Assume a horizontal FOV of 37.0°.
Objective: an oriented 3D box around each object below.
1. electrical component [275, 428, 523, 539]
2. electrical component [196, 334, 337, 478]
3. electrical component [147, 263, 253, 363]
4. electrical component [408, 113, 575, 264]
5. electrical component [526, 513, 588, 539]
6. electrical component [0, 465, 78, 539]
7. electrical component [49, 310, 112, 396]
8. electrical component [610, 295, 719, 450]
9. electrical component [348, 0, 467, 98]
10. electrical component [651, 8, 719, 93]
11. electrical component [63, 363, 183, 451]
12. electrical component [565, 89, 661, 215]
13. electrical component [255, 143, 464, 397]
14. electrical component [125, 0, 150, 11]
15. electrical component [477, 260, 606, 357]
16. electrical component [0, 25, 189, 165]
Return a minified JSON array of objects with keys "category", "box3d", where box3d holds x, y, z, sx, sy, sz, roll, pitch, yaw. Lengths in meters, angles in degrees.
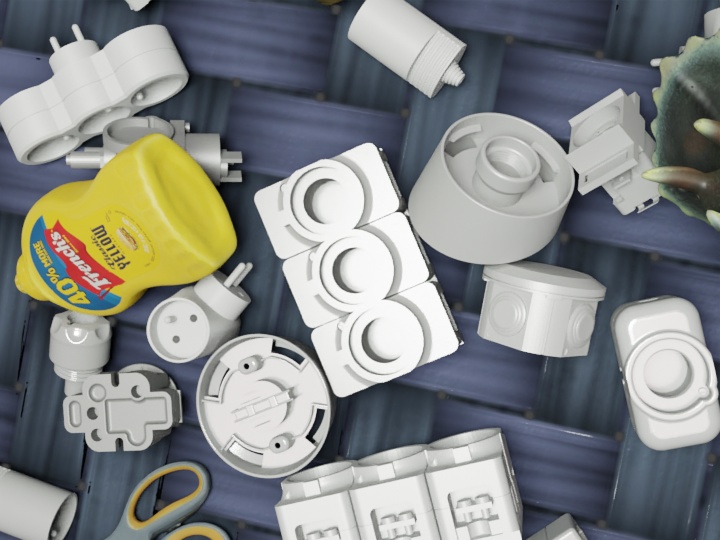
[{"category":"electrical component","box3d":[0.028,0.154,0.718,0.150,0.089,0.061,-14,89,9]},{"category":"electrical component","box3d":[-0.063,0.092,0.745,0.099,0.064,0.099,0,91,9]},{"category":"electrical component","box3d":[-0.102,0.025,0.744,0.043,0.077,0.079,41,97,6]},{"category":"electrical component","box3d":[0.088,-0.053,0.704,0.099,0.064,0.099,8,52,-10]},{"category":"electrical component","box3d":[0.129,0.215,0.724,0.077,0.047,0.065,-35,86,6]},{"category":"electrical component","box3d":[-0.254,0.170,0.787,0.081,0.043,0.043,18,94,8]},{"category":"electrical component","box3d":[-0.203,0.062,0.779,0.043,0.043,0.062,14,112,9]},{"category":"electrical component","box3d":[0.200,0.067,0.705,0.054,0.059,0.095,-12,89,9]},{"category":"electrical component","box3d":[0.037,-0.153,0.736,0.081,0.043,0.043,37,96,7]},{"category":"electrical component","box3d":[0.232,-0.130,0.705,0.079,0.043,0.077,-3,90,10]},{"category":"electrical component","box3d":[-0.162,0.097,0.765,0.078,0.057,0.058,-4,90,9]},{"category":"electrical component","box3d":[0.171,-0.075,0.701,0.042,0.081,0.064,-32,115,35]},{"category":"electrical component","box3d":[0.000,0.000,0.735,0.089,0.062,0.150,-23,87,9]},{"category":"electrical component","box3d":[-0.163,-0.221,0.754,0.081,0.064,0.042,-35,45,8]},{"category":"electrical component","box3d":[0.118,0.024,0.708,0.080,0.080,0.051,11,98,9]},{"category":"electrical component","box3d":[-0.198,-0.139,0.769,0.138,0.052,0.073,-27,83,8]}]
